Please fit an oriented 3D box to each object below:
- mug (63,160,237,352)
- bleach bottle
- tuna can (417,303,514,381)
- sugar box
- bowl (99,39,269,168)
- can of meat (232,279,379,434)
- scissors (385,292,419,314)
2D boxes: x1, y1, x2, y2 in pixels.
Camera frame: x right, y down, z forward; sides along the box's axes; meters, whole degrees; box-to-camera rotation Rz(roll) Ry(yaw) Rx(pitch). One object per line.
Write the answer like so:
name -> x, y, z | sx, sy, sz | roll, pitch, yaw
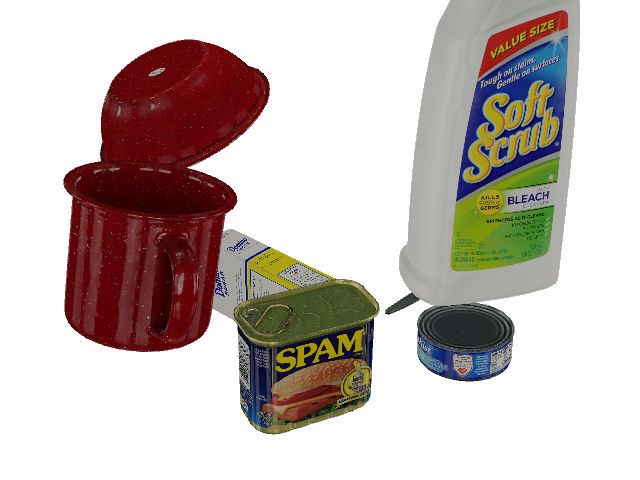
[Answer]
mug -> -0.091, 0.013, 0.576 | 0.093, 0.081, 0.117 | -2, 23, -29
bleach bottle -> 0.100, -0.088, 0.627 | 0.102, 0.251, 0.068 | -8, 28, -12
tuna can -> 0.128, 0.089, 0.951 | 0.086, 0.034, 0.086 | -1, 26, 0
sugar box -> -0.046, 0.060, 1.136 | 0.176, 0.093, 0.048 | 27, 41, 36
bowl -> -0.127, -0.123, 0.911 | 0.162, 0.055, 0.162 | -17, 36, 13
can of meat -> -0.010, 0.084, 0.774 | 0.102, 0.084, 0.057 | -13, 32, -22
scissors -> 0.127, 0.040, 1.259 | 0.201, 0.016, 0.096 | -11, 40, -36
